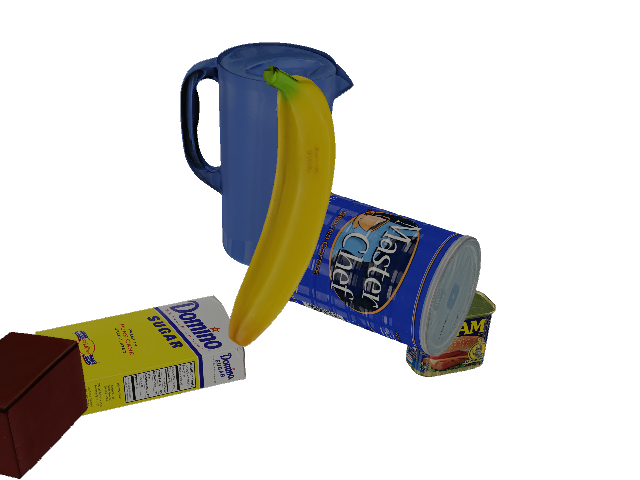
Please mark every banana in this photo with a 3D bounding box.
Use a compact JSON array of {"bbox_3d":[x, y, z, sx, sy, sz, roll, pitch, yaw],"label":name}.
[{"bbox_3d":[-0.024,-0.025,0.679,0.069,0.198,0.037,-16,37,-36],"label":"banana"}]

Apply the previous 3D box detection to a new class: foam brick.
[{"bbox_3d":[-0.189,0.100,0.662,0.053,0.051,0.078,7,28,21],"label":"foam brick"}]

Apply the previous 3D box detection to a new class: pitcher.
[{"bbox_3d":[-0.065,-0.095,1.211,0.144,0.243,0.149,-22,38,-40],"label":"pitcher"}]

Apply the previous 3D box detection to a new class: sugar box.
[{"bbox_3d":[-0.166,0.105,0.985,0.176,0.048,0.093,-14,35,-17],"label":"sugar box"}]

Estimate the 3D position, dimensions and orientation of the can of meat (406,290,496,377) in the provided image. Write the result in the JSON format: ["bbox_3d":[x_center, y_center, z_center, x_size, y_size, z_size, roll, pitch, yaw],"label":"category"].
[{"bbox_3d":[0.156,0.114,1.302,0.102,0.084,0.057,-7,29,-22],"label":"can of meat"}]

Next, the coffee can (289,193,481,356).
[{"bbox_3d":[0.050,0.026,0.897,0.140,0.103,0.102,19,8,25],"label":"coffee can"}]
